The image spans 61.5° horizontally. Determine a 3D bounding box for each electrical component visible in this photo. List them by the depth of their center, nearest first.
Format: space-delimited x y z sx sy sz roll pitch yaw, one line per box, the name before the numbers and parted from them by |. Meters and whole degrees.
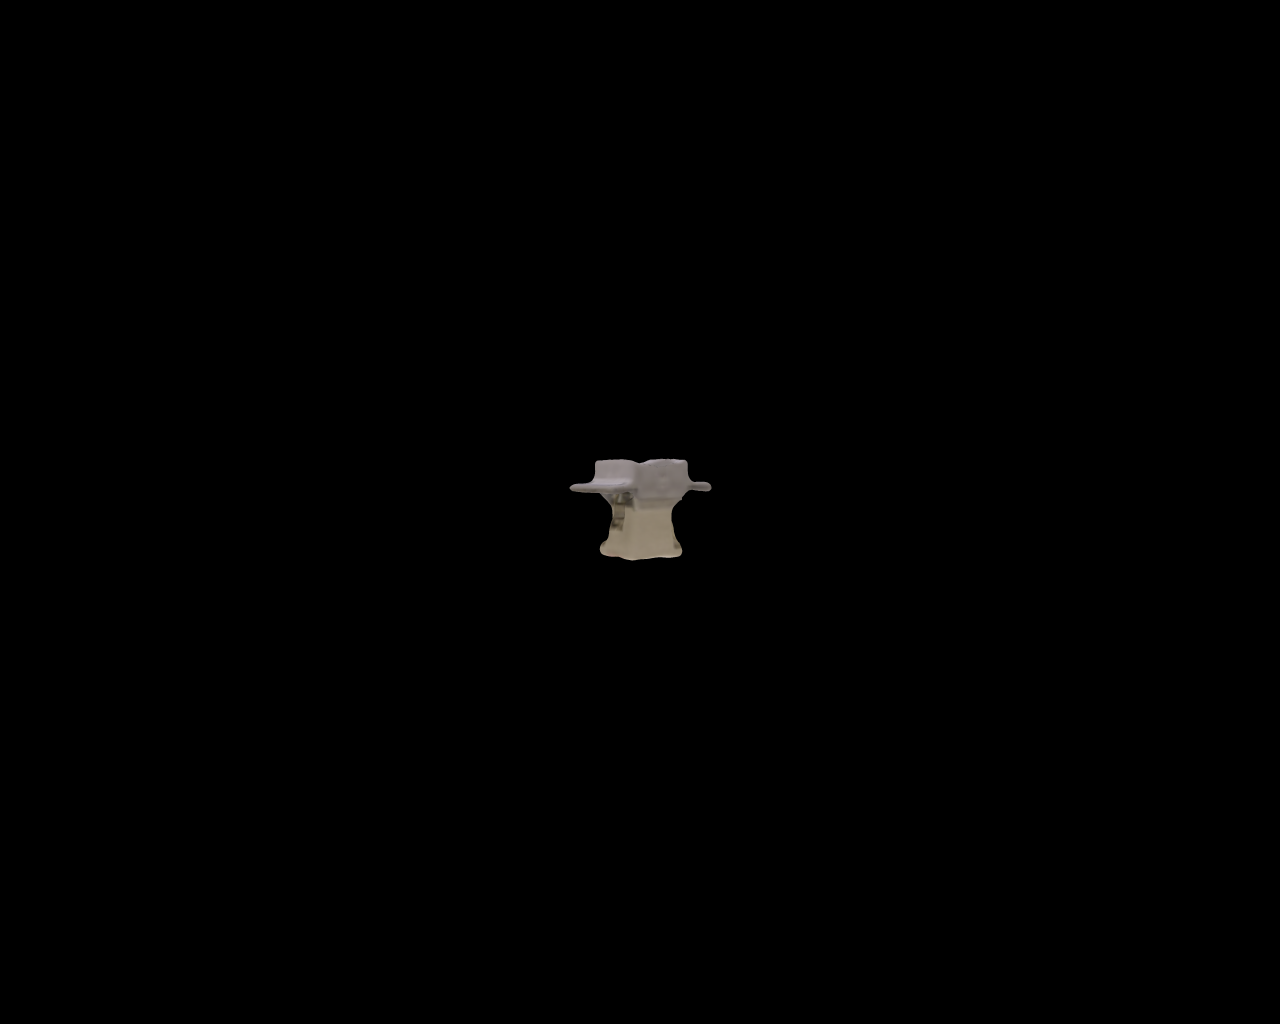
electrical component | 0.001 -0.003 0.650 0.081 0.063 0.042 -3 5 -37
